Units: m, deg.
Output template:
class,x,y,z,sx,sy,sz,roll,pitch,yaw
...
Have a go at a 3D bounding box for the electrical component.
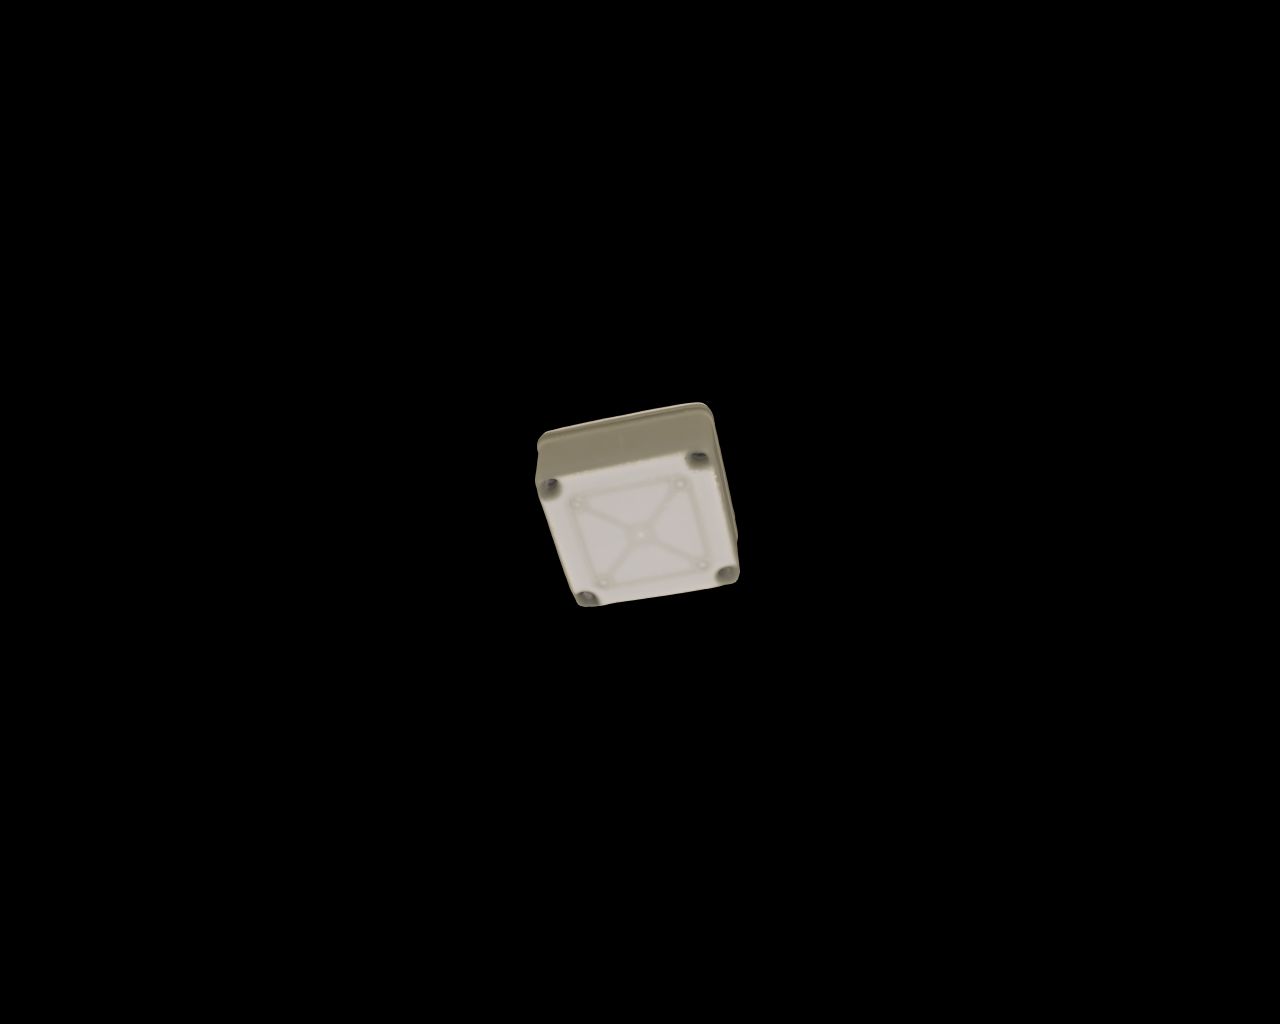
class,x,y,z,sx,sy,sz,roll,pitch,yaw
electrical component,0.001,-0.003,0.650,0.109,0.108,0.056,-10,36,8
